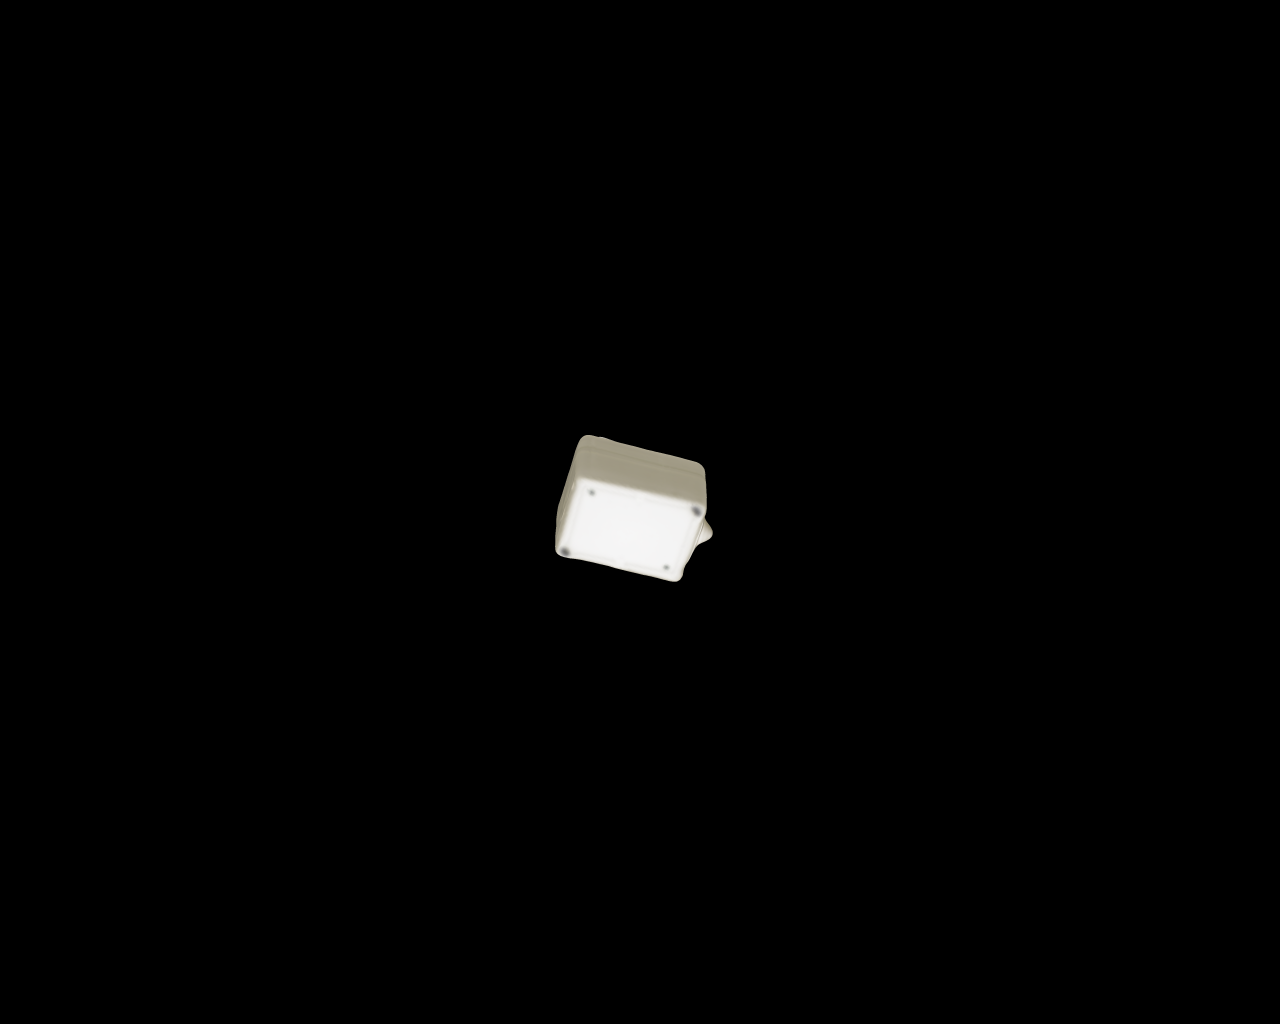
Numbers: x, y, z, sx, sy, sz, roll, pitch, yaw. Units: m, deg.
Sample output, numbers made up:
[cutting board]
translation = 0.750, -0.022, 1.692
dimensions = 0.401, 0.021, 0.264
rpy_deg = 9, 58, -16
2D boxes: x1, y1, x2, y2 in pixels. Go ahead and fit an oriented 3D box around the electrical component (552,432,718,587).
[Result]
[electrical component]
translation = 0.001, -0.003, 0.650
dimensions = 0.096, 0.061, 0.061
rpy_deg = 14, 33, -9
